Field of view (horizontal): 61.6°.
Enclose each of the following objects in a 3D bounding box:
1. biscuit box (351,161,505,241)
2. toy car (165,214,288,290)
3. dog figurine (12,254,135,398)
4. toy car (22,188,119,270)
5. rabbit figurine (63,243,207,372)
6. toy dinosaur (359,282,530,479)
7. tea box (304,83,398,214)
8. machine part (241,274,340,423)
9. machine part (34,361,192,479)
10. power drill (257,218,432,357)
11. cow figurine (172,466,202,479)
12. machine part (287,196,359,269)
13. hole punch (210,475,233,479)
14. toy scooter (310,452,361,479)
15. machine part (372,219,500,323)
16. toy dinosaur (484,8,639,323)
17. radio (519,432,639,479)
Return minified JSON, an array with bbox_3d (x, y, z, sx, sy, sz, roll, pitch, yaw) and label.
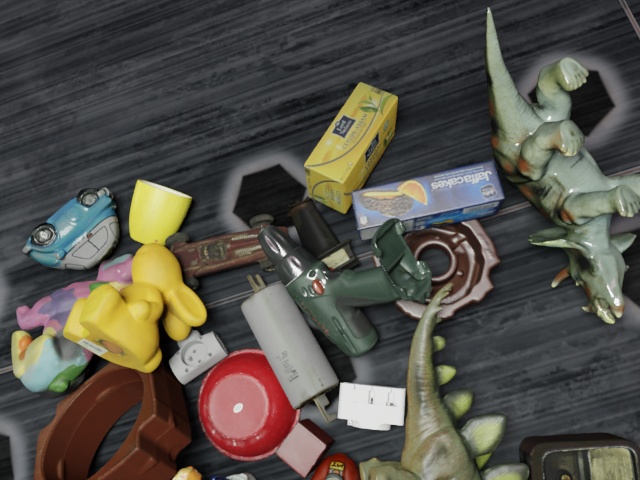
[{"bbox_3d":[0.148,-0.053,0.751,0.203,0.059,0.063,-12,72,6],"label":"biscuit box"},{"bbox_3d":[-0.147,0.018,0.833,0.202,0.053,0.089,-13,72,-1],"label":"toy car"},{"bbox_3d":[-0.334,0.113,0.807,0.219,0.108,0.192,-29,42,-3],"label":"dog figurine"},{"bbox_3d":[-0.384,-0.006,0.871,0.161,0.109,0.103,-44,96,-14],"label":"toy car"},{"bbox_3d":[-0.238,0.083,0.744,0.162,0.122,0.173,30,49,-18],"label":"rabbit figurine"},{"bbox_3d":[0.153,0.298,0.679,0.199,0.105,0.471,-11,91,-10],"label":"toy dinosaur"},{"bbox_3d":[0.049,-0.138,0.808,0.068,0.098,0.169,28,72,15],"label":"tea box"},{"bbox_3d":[-0.044,0.151,0.775,0.079,0.079,0.243,-31,71,1],"label":"machine part"},{"bbox_3d":[-0.283,0.271,0.738,0.201,0.087,0.201,-39,35,-1],"label":"machine part"},{"bbox_3d":[0.032,0.046,0.729,0.207,0.086,0.232,-30,96,38],"label":"power drill"},{"bbox_3d":[-0.192,0.382,0.690,0.098,0.068,0.167,-10,74,14],"label":"cow figurine"},{"bbox_3d":[-0.002,-0.003,0.831,0.084,0.039,0.139,-35,75,8],"label":"machine part"},{"bbox_3d":[-0.094,0.361,0.663,0.092,0.115,0.142,-7,52,32],"label":"hole punch"},{"bbox_3d":[0.009,0.373,0.686,0.075,0.135,0.184,7,76,12],"label":"toy scooter"},{"bbox_3d":[0.167,0.033,0.783,0.179,0.056,0.179,-2,75,9],"label":"machine part"},{"bbox_3d":[0.296,-0.093,0.690,0.131,0.192,0.404,-38,93,-25],"label":"toy dinosaur"},{"bbox_3d":[0.327,0.361,0.666,0.131,0.073,0.229,-2,76,9],"label":"radio"}]
